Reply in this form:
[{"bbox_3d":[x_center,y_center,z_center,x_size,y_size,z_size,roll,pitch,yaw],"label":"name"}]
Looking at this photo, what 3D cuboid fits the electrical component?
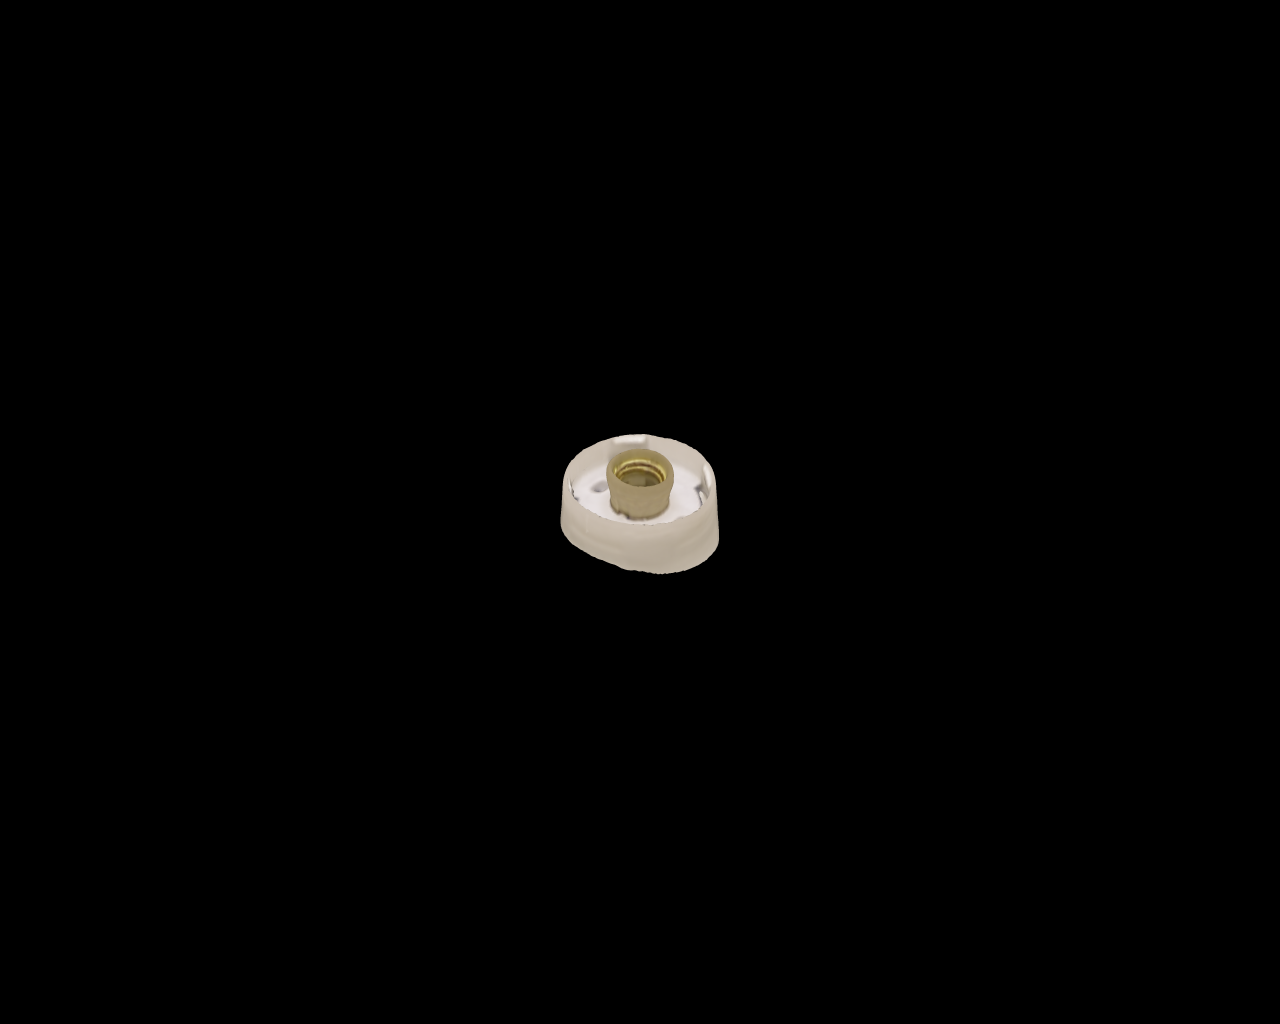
[{"bbox_3d":[0.001,-0.003,0.650,0.099,0.064,0.099,0,39,0],"label":"electrical component"}]
